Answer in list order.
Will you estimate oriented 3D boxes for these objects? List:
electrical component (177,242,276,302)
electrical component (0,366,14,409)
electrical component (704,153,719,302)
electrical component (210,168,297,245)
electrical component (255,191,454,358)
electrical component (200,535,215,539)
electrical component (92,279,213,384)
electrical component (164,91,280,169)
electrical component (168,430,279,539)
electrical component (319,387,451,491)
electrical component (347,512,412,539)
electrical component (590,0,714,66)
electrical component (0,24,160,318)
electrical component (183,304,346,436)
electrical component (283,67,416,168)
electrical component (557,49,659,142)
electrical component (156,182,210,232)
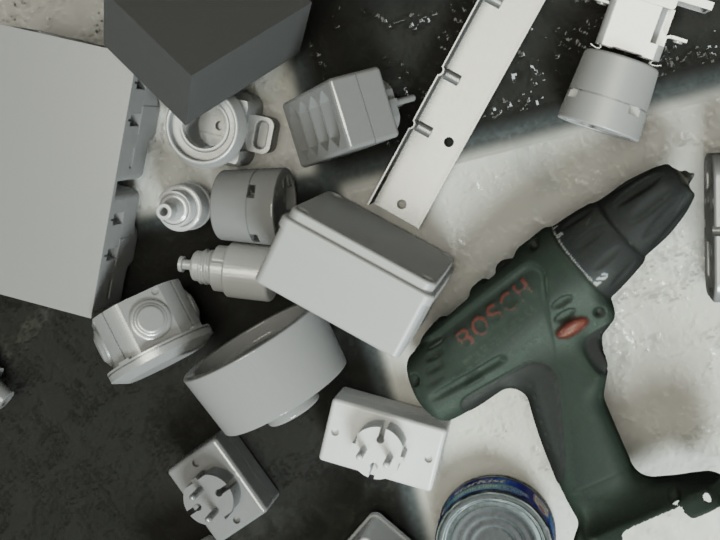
[{"bbox_3d":[-0.092,0.000,0.773,0.078,0.040,0.040,6,99,11],"label":"electrical component"},{"bbox_3d":[-0.294,0.081,0.823,0.062,0.043,0.043,38,103,2],"label":"electrical component"},{"bbox_3d":[0.256,-0.029,0.695,0.059,0.054,0.095,-2,98,11],"label":"electrical component"},{"bbox_3d":[-0.075,-0.045,0.757,0.047,0.055,0.055,3,98,14],"label":"electrical component"},{"bbox_3d":[0.000,0.000,0.721,0.109,0.109,0.056,29,105,6],"label":"electrical component"},{"bbox_3d":[-0.111,0.252,0.808,0.056,0.050,0.089,-32,91,13],"label":"electrical component"},{"bbox_3d":[-0.151,0.045,0.772,0.080,0.080,0.051,-28,86,13],"label":"electrical component"},{"bbox_3d":[-0.102,-0.101,0.752,0.078,0.057,0.058,14,100,9],"label":"electrical component"},{"bbox_3d":[-0.104,0.160,0.780,0.047,0.077,0.065,-36,90,13],"label":"electrical component"},{"bbox_3d":[0.015,0.122,0.752,0.083,0.076,0.047,15,100,9],"label":"electrical component"},{"bbox_3d":[0.015,0.253,0.780,0.109,0.056,0.108,40,103,3],"label":"electrical component"},{"bbox_3d":[0.182,-0.168,0.696,0.081,0.042,0.063,20,103,8],"label":"electrical component"},{"bbox_3d":[-0.214,-0.072,0.776,0.105,0.060,0.186,14,100,9],"label":"electrical component"},{"bbox_3d":[-0.060,0.073,0.746,0.108,0.108,0.060,-29,98,13],"label":"electrical component"},{"bbox_3d":[0.002,-0.106,0.728,0.076,0.083,0.047,-19,95,-25],"label":"electrical component"},{"bbox_3d":[0.163,-0.114,0.702,0.055,0.055,0.047,19,97,8],"label":"electrical component"},{"bbox_3d":[-0.128,-0.044,0.763,0.035,0.061,0.035,2,98,11],"label":"electrical component"}]
